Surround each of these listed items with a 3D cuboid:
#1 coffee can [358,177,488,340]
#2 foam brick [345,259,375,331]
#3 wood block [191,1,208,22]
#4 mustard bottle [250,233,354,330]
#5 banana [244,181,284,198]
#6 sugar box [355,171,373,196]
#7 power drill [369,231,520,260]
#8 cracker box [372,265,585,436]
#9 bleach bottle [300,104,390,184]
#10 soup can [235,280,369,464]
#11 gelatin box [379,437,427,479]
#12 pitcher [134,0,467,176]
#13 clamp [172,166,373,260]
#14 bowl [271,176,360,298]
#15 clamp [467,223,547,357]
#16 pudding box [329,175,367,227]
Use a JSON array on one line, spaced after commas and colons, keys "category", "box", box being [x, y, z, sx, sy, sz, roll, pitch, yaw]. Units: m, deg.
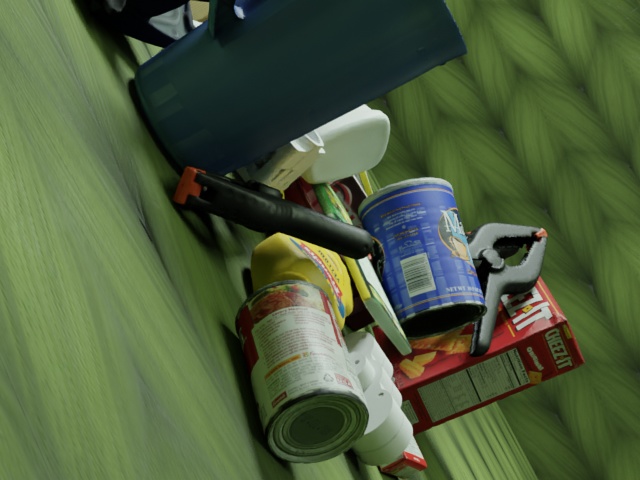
[{"category": "coffee can", "box": [0.105, 0.020, 1.102, 0.102, 0.103, 0.140, 44, 30, -66]}, {"category": "foam brick", "box": [0.056, 0.059, 1.205, 0.053, 0.078, 0.051, 65, 6, 26]}, {"category": "wood block", "box": [-0.086, -0.246, 1.342, 0.206, 0.090, 0.091, 53, 12, -48]}, {"category": "mustard bottle", "box": [-0.016, 0.038, 0.876, 0.096, 0.058, 0.191, 58, 8, -1]}, {"category": "banana", "box": [-0.061, -0.061, 1.021, 0.069, 0.037, 0.198, 59, 8, -17]}, {"category": "sugar box", "box": [-0.003, -0.094, 1.192, 0.176, 0.093, 0.048, 69, 3, -45]}, {"category": "power drill", "box": [0.134, 0.024, 1.329, 0.188, 0.184, 0.057, -10, -85, 55]}, {"category": "cracker box", "box": [0.177, 0.121, 1.244, 0.164, 0.214, 0.072, -101, 165, -66]}, {"category": "bleach bottle", "box": [-0.043, -0.157, 1.090, 0.251, 0.102, 0.068, 46, -39, 35]}, {"category": "soup can", "box": [-0.013, 0.084, 0.690, 0.068, 0.068, 0.102, 54, 11, -42]}, {"category": "gelatin box", "box": [0.060, 0.174, 0.989, 0.089, 0.030, 0.073, 64, 10, 25]}, {"category": "pitcher", "box": [-0.023, -0.152, 0.824, 0.149, 0.243, 0.145, 60, 8, -5]}, {"category": "clamp", "box": [-0.051, -0.028, 0.823, 0.171, 0.039, 0.120, 21, -2, -42]}, {"category": "bowl", "box": [-0.007, 0.001, 1.081, 0.162, 0.055, 0.162, 59, 8, -14]}, {"category": "clamp", "box": [0.191, 0.040, 1.203, 0.165, 0.209, 0.036, 57, -37, 23]}, {"category": "pudding box", "box": [0.016, -0.024, 1.197, 0.113, 0.090, 0.039, 53, 9, -42]}]
